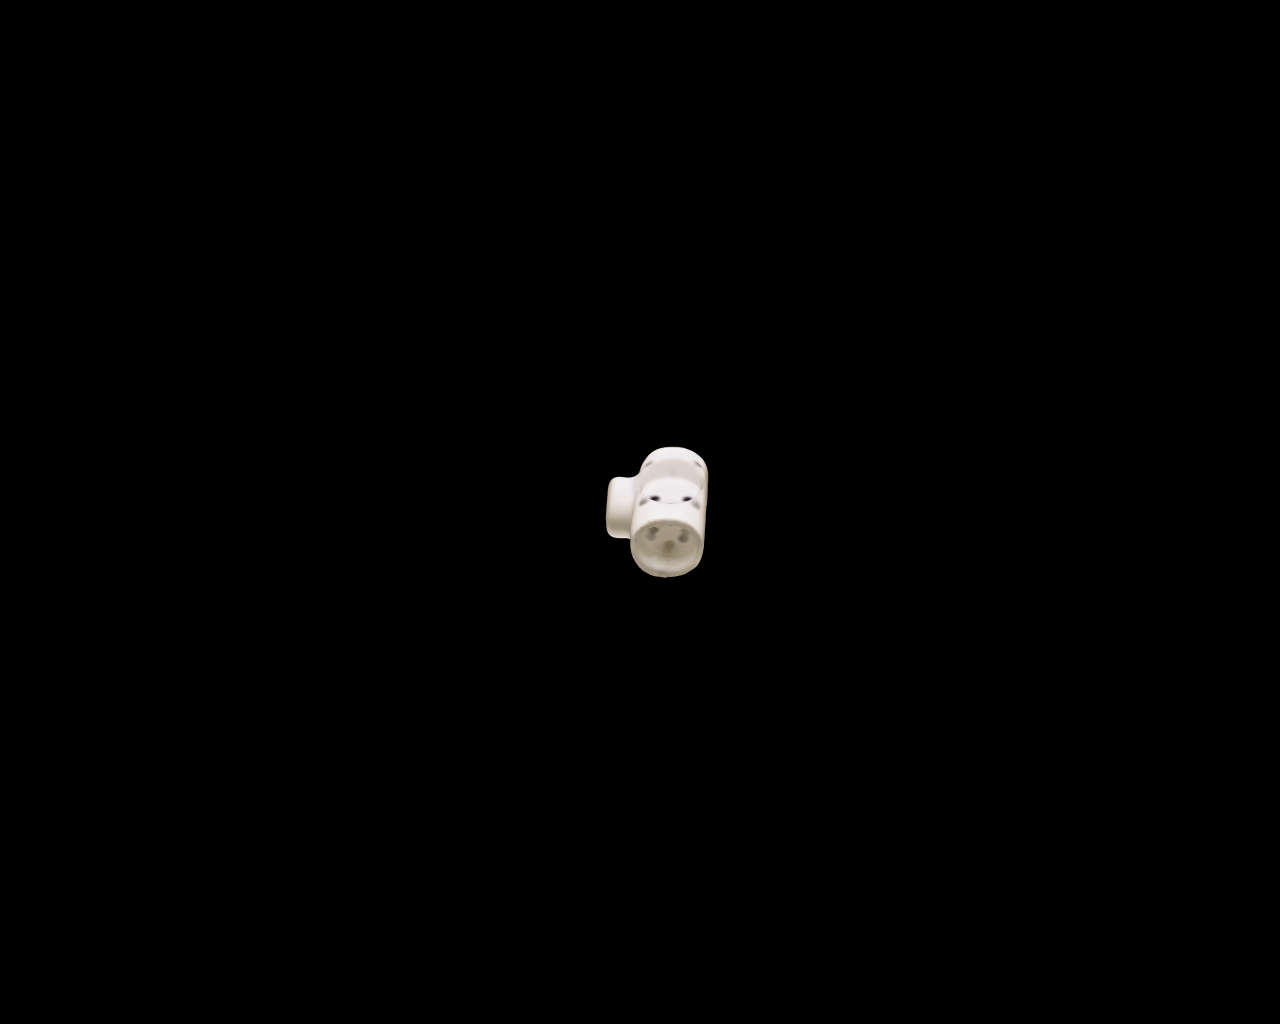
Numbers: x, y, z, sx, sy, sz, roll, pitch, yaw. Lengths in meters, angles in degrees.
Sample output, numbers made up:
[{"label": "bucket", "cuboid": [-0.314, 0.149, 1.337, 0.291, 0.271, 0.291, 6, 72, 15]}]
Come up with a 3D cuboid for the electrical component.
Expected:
[{"label": "electrical component", "cuboid": [0.001, -0.003, 0.650, 0.079, 0.044, 0.077, 3, 37, 4]}]
